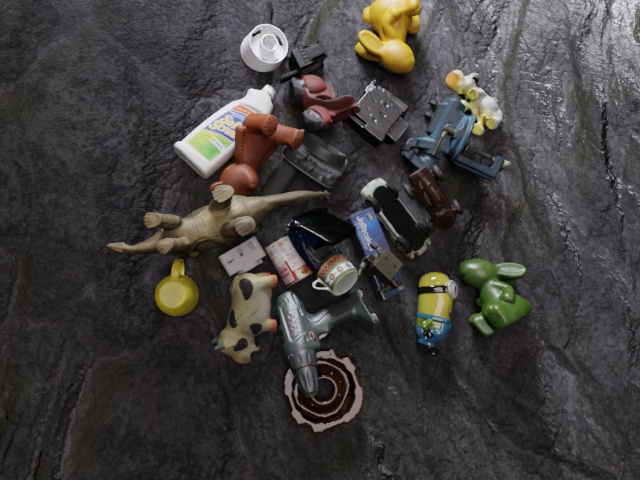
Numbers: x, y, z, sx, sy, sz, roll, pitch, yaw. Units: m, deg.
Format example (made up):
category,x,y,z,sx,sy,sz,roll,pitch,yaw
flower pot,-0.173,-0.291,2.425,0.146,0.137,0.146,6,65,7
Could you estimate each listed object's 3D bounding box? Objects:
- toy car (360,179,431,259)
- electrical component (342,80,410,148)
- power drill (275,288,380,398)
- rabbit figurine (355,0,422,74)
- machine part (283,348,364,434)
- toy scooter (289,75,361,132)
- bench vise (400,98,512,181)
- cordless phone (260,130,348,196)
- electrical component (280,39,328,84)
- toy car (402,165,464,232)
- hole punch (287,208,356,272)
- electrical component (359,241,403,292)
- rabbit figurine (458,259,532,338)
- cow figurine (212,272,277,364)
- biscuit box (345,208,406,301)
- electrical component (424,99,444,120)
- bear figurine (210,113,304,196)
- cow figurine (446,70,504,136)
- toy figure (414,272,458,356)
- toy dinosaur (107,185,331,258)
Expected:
category,x,y,z,sx,sy,sz,roll,pitch,yaw
toy car,0.173,-0.049,1.219,0.073,0.056,0.201,-38,91,-17
electrical component,0.137,-0.283,1.240,0.134,0.058,0.115,37,82,-2
power drill,0.017,0.196,1.126,0.207,0.085,0.232,-20,57,-13
rabbit figurine,0.164,-0.464,1.233,0.162,0.122,0.173,-9,86,-4
machine part,0.005,0.319,1.151,0.179,0.056,0.179,1,82,-7
toy scooter,0.012,-0.306,1.187,0.135,0.075,0.184,-11,49,-11
bench vise,0.315,-0.194,1.226,0.241,0.129,0.223,24,86,-2
cordless phone,-0.036,-0.141,1.197,0.146,0.089,0.184,34,91,-4
electrical component,-0.045,-0.399,1.219,0.119,0.075,0.047,-27,89,-8
toy car,0.251,-0.086,1.177,0.089,0.202,0.053,-29,49,13
hole punch,-0.002,-0.004,1.159,0.116,0.092,0.142,34,37,21
electrical component,0.130,0.062,1.143,0.102,0.045,0.078,39,50,-5
rabbit figurine,0.392,0.108,1.206,0.159,0.121,0.170,-26,73,-14
cow figurine,-0.158,0.165,1.124,0.127,0.085,0.194,1,97,-18
biscuit box,0.122,0.031,1.198,0.059,0.063,0.202,-22,88,-11
electrical component,0.298,-0.298,1.282,0.094,0.021,0.063,24,81,-6
bear figurine,-0.140,-0.163,1.129,0.120,0.132,0.195,23,89,-47
cow figurine,0.370,-0.334,1.270,0.098,0.068,0.167,-35,92,-41
toy figure,0.251,0.160,1.194,0.089,0.082,0.180,17,84,-8
toy dinosaur,-0.189,-0.041,1.091,0.472,0.198,0.105,-15,85,-10
